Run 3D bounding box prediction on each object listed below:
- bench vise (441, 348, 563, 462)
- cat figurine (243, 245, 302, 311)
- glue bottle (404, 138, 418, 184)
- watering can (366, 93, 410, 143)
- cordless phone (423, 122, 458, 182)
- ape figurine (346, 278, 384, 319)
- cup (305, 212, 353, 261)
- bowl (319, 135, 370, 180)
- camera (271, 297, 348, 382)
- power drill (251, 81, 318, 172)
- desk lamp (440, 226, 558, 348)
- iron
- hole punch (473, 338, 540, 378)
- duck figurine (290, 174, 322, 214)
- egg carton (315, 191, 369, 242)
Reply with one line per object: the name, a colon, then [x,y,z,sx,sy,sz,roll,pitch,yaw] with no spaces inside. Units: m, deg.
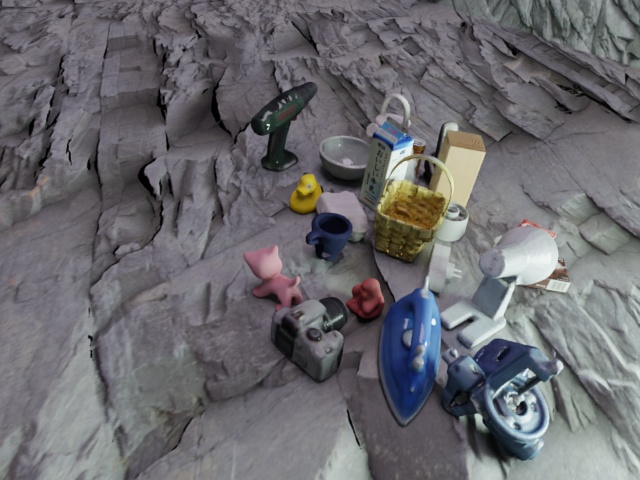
bench vise: [0.291,0.241,0.938,0.207,0.220,0.122,24,41,16]
cat figurine: [-0.092,0.067,1.144,0.127,0.118,0.067,29,42,22]
glue bottle: [0.219,-0.187,1.485,0.078,0.173,0.037,8,39,-4]
watering can: [0.199,-0.317,1.623,0.100,0.194,0.173,21,40,13]
cordless phone: [0.368,-0.239,1.574,0.148,0.185,0.094,-15,45,-28]
ape figurine: [0.096,0.113,1.152,0.076,0.092,0.078,10,39,-1]
cup: [0.012,0.005,1.263,0.118,0.095,0.091,-25,51,-36]
bowl: [0.073,-0.213,1.561,0.167,0.075,0.167,7,39,-5]
camera: [0.000,0.162,1.062,0.137,0.101,0.142,-27,52,-38]
power drill: [-0.095,-0.298,1.519,0.075,0.208,0.230,30,43,23]
desk lamp: [0.362,0.084,1.152,0.204,0.213,0.117,-23,49,-35]
iron: [0.173,0.189,1.037,0.118,0.141,0.258,12,39,2]
hole punch: [0.340,0.231,1.064,0.100,0.091,0.109,33,44,25]
duck figurine: [-0.030,-0.125,1.419,0.077,0.086,0.105,26,41,18]
egg carton: [0.050,-0.058,1.370,0.107,0.069,0.150,-5,41,-18]
